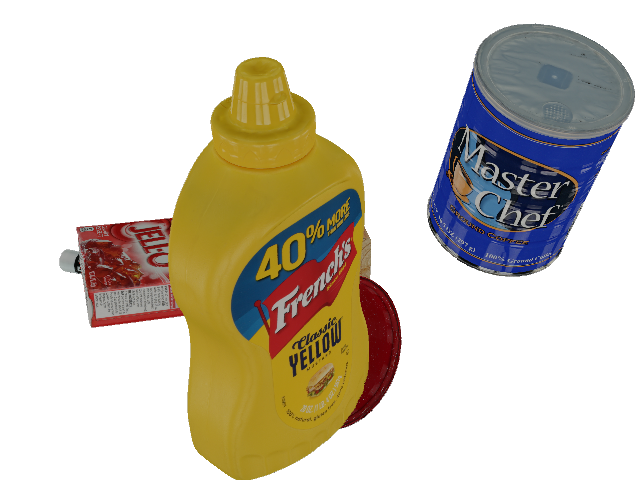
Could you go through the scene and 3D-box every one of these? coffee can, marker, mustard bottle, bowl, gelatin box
[{"bbox_3d":[0.137,-0.059,0.718,0.102,0.103,0.140,0,-40,-11],"label":"coffee can"},{"bbox_3d":[-0.160,0.026,0.879,0.121,0.020,0.020,10,4,21],"label":"marker"},{"bbox_3d":[-0.020,0.010,0.458,0.058,0.192,0.096,30,48,34],"label":"mustard bottle"},{"bbox_3d":[0.001,0.106,1.072,0.162,0.162,0.055,0,-16,43],"label":"bowl"},{"bbox_3d":[-0.112,0.017,0.666,0.073,0.030,0.089,-6,28,-14],"label":"gelatin box"}]

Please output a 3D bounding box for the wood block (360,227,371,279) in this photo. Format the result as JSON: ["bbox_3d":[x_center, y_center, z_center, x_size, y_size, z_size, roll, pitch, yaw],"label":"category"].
[{"bbox_3d":[-0.001,-0.006,1.376,0.090,0.090,0.206,-4,28,-9],"label":"wood block"}]
